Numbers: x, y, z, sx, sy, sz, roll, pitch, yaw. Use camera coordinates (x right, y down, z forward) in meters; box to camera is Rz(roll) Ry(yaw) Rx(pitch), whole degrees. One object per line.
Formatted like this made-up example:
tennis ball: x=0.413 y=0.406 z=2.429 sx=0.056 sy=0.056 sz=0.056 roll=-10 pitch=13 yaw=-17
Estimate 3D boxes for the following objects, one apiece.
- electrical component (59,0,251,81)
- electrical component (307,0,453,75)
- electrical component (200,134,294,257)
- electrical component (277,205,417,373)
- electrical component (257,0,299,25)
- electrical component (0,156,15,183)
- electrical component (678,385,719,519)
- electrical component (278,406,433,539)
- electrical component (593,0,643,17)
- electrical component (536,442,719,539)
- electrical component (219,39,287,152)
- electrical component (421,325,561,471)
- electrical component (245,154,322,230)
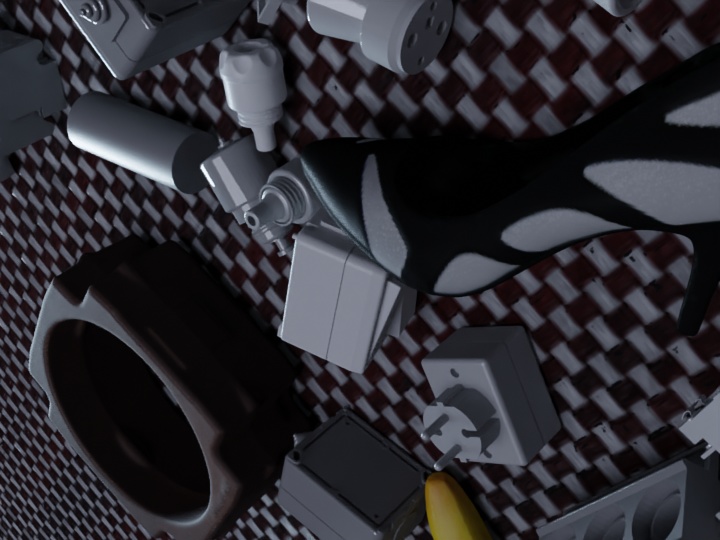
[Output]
electrical component: x=-0.113 y=-0.145 z=0.569 sx=0.061 sy=0.096 sz=0.061 roll=54 pitch=141 yaw=0
electrical component: x=0.010 y=-0.121 z=0.505 sx=0.055 sy=0.045 sz=0.045 roll=32 pitch=136 yaw=24
electrical component: x=-0.062 y=-0.044 z=0.638 sx=0.040 sy=0.040 sz=0.078 roll=-20 pitch=102 yaw=50
electrical component: x=0.000 y=0.000 z=0.584 sx=0.061 sy=0.061 sz=0.096 roll=23 pitch=134 yaw=12
electrical component: x=-0.035 y=-0.182 z=0.481 sx=0.121 sy=0.063 sz=0.078 roll=-47 pitch=41 yaw=51
electrical component: x=-0.305 y=-0.085 z=0.843 sx=0.055 sy=0.055 sz=0.047 roll=-10 pitch=114 yaw=48
electrical component: x=0.182 y=0.073 z=0.476 sx=0.064 sy=0.042 sz=0.081 roll=45 pitch=140 yaw=14
electrical component: x=-0.009 y=0.141 z=0.702 sx=0.096 sy=0.062 sz=0.061 roll=35 pitch=138 yaw=22
electrical component: x=0.088 y=-0.130 z=0.420 sx=0.055 sy=0.045 sz=0.045 roll=32 pitch=136 yaw=25
electrical component: x=0.146 y=0.146 z=0.543 sx=0.063 sy=0.078 sz=0.121 roll=27 pitch=143 yaw=-13
electrical component: x=-0.057 y=-0.096 z=0.600 sx=0.035 sy=0.035 sz=0.061 roll=19 pitch=132 yaw=36
electrical component: x=0.060 y=0.076 z=0.574 sx=0.047 sy=0.077 sz=0.065 roll=-5 pitch=113 yaw=47
electrical component: x=-0.039 y=-0.041 z=0.600 sx=0.035 sy=0.061 sz=0.035 roll=26 pitch=134 yaw=30
